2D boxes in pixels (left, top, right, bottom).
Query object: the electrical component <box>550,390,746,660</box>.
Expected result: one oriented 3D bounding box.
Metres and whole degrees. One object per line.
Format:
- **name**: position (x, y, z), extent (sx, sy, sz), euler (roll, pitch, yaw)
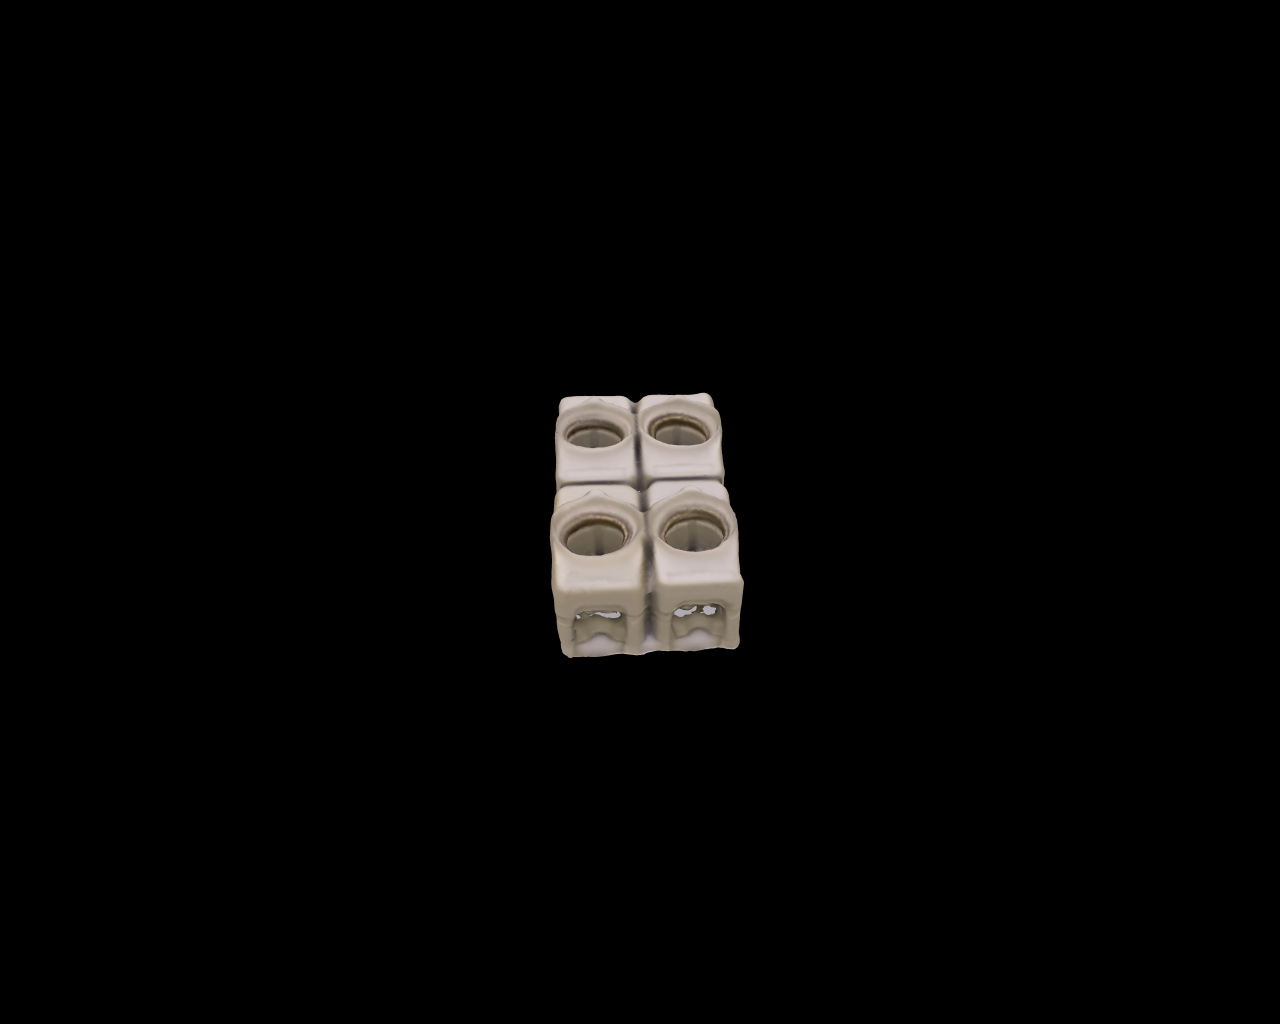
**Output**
- **electrical component**: position (0.001, -0.003, 0.650), extent (0.105, 0.060, 0.186), euler (-2, 40, -2)
